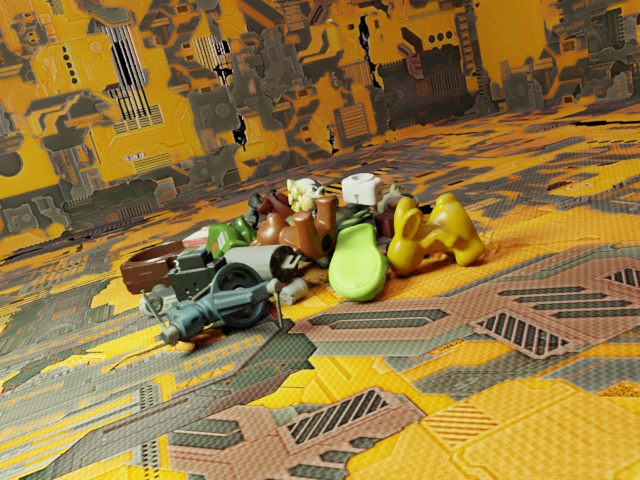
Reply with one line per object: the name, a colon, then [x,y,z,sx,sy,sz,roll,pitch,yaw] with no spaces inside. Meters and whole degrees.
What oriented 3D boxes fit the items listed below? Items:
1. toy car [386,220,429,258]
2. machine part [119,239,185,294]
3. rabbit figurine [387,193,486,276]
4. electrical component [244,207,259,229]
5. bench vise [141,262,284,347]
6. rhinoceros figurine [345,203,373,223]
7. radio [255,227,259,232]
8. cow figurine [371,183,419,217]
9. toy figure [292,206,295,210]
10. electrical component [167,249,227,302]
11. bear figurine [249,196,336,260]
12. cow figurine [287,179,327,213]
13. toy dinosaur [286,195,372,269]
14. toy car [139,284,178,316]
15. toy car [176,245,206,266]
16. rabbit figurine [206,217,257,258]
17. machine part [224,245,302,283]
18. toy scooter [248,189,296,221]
toy car: [0.218,-0.007,1.175,0.089,0.053,0.202,-8,17,37]
machine part: [-0.419,0.066,1.458,0.201,0.087,0.201,-11,13,17]
rabbit figurine: [0.202,-0.001,1.018,0.173,0.162,0.122,-31,25,6]
electrical component: [-0.191,-0.058,1.455,0.045,0.078,0.102,12,21,2]
bench vise: [-0.165,0.110,0.950,0.241,0.128,0.223,-17,0,44]
rhinoceros figurine: [0.074,-0.069,1.507,0.112,0.073,0.190,-4,17,30]
radio: [-0.201,0.018,1.444,0.230,0.073,0.131,-9,16,19]
cow figurine: [0.204,-0.099,1.471,0.127,0.085,0.195,-23,15,-17]
toy figure: [-0.035,-0.072,1.616,0.089,0.082,0.180,-1,-6,-43]
electrical component: [-0.243,0.087,1.103,0.115,0.134,0.058,-12,16,16]
bear figurine: [-0.062,-0.026,1.139,0.196,0.131,0.120,14,34,37]
cow figurine: [-0.020,-0.106,1.315,0.098,0.068,0.167,-11,23,-13]
toy dinosaur: [-0.003,-0.004,1.270,0.471,0.105,0.199,-36,26,-28]
toy car: [-0.302,0.121,1.191,0.202,0.056,0.073,-15,20,2]
toy car: [-0.301,0.065,1.310,0.109,0.102,0.161,-8,13,26]
rabbit figurine: [-0.186,0.026,1.297,0.170,0.121,0.159,14,27,-37]
machine part: [-0.125,0.051,1.098,0.243,0.079,0.079,-2,18,47]
toy scooter: [-0.103,-0.073,1.402,0.135,0.075,0.184,33,13,8]
